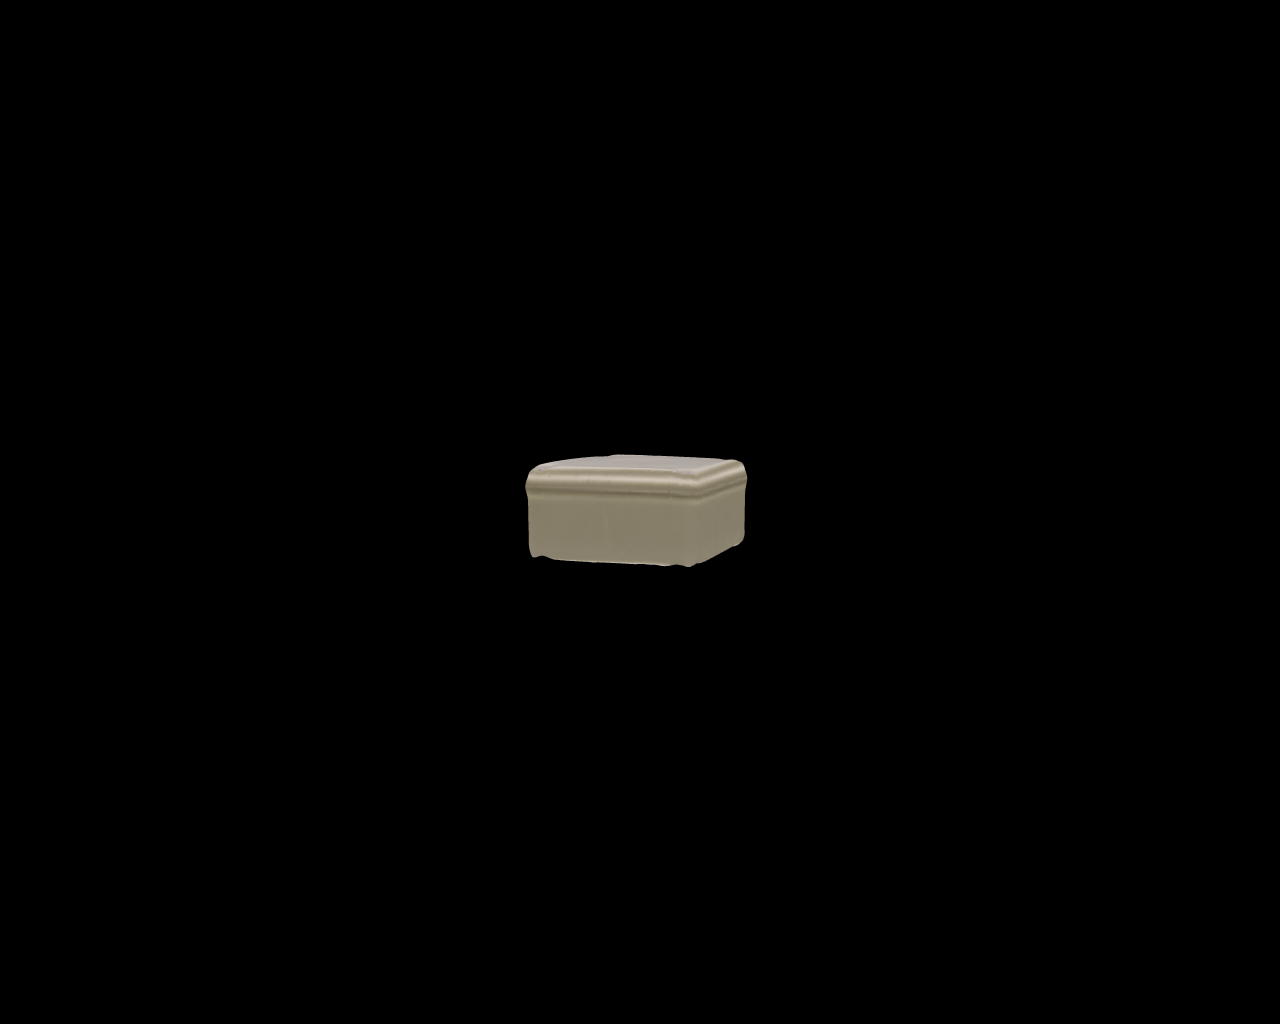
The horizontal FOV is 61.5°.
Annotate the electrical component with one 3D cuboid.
[{"bbox_3d":[0.001,-0.003,0.650,0.109,0.056,0.109,3,8,22],"label":"electrical component"}]
